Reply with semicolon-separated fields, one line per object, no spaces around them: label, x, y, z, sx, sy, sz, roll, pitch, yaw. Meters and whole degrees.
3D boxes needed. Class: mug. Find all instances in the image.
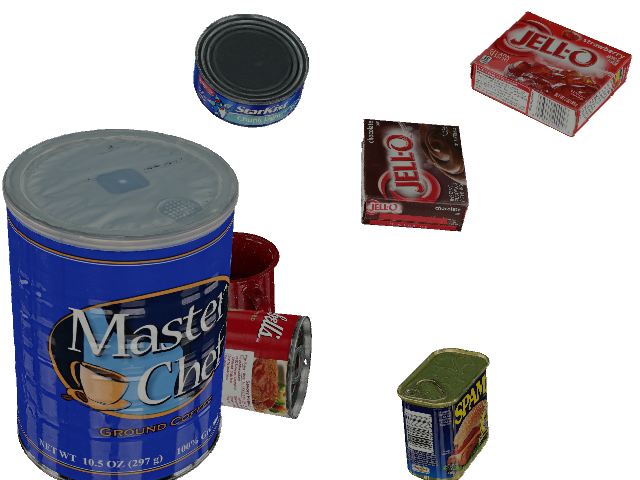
mug;-0.078;0.054;1.008;0.093;0.081;0.117;-19;35;-29

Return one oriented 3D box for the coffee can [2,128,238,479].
coffee can;-0.094;0.032;0.506;0.102;0.140;0.103;5;31;-3

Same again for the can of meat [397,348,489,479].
can of meat;0.114;0.158;0.967;0.058;0.084;0.101;7;24;30

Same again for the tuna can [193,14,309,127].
tuna can;-0.053;-0.128;0.808;0.086;0.086;0.034;0;-30;-12

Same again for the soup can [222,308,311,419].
soup can;-0.062;0.078;0.708;0.102;0.068;0.068;6;1;10

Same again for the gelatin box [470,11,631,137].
gelatin box;0.164;-0.121;0.764;0.089;0.030;0.073;32;58;27

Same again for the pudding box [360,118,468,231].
pudding box;0.081;-0.060;0.955;0.090;0.039;0.113;5;42;-3
